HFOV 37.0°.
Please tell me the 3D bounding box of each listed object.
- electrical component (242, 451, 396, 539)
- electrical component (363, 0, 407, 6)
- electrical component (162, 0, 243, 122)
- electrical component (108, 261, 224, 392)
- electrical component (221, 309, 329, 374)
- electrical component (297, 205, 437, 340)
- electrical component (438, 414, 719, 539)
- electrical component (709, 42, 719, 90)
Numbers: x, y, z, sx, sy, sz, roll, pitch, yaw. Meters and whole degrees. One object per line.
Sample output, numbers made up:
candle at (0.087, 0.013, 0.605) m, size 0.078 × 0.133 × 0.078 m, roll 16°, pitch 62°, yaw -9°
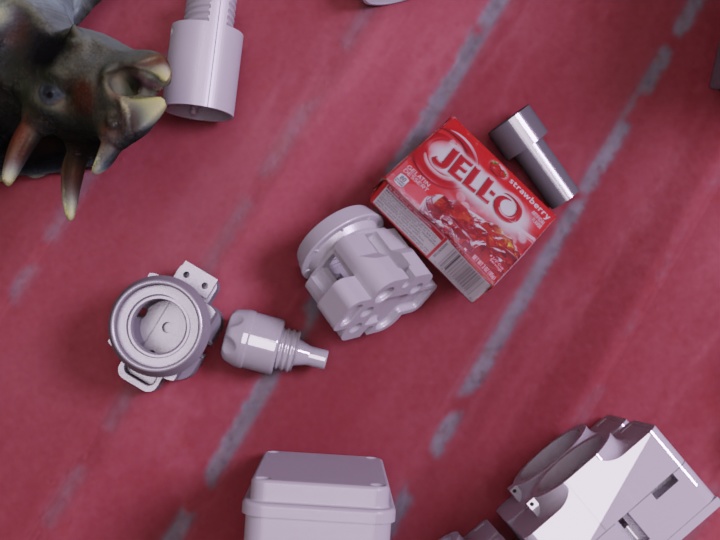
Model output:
electrical component at (-0.023, 0.137, 0.590) m, size 0.078 × 0.113 × 0.057 m, roll 4°, pitch 88°, yaw -1°
electrical component at (0.014, -0.207, 0.653) m, size 0.043 × 0.043 × 0.081 m, roll -13°, pitch 86°, yaw -2°
electrical component at (-0.093, -0.134, 0.645) m, size 0.043 × 0.043 × 0.081 m, roll 6°, pitch 85°, yaw -1°
electrical component at (-0.113, 0.033, 0.625) m, size 0.058 × 0.057 × 0.078 m, roll 31°, pitch 86°, yaw 1°
electrical component at (-0.049, 0.046, 0.636) m, size 0.061 × 0.035 × 0.035 m, roll 15°, pitch 85°, yaw -3°
electrical component at (0.000, 0.000, 0.625) m, size 0.057 × 0.078 × 0.058 m, roll 54°, pitch 127°, yaw 21°
electrical component at (0.093, 0.159, 0.594) m, size 0.186 × 0.105 × 0.060 m, roll -40°, pitch 87°, yaw -4°
electrical component at (0.259, -0.155, 0.600) m, size 0.062 × 0.150 × 0.089 m, roll 14°, pitch 85°, yaw 1°
